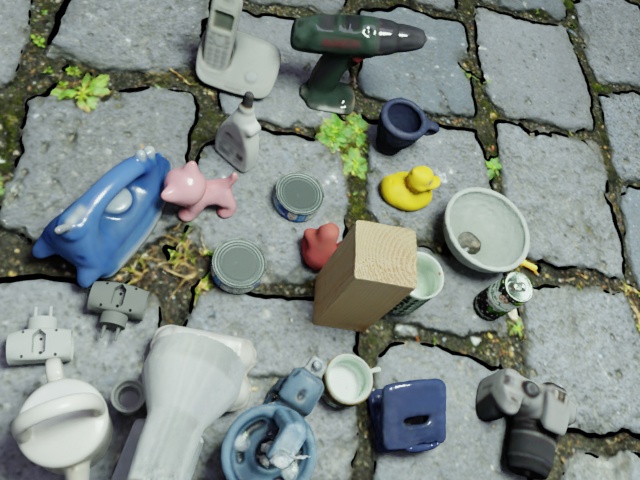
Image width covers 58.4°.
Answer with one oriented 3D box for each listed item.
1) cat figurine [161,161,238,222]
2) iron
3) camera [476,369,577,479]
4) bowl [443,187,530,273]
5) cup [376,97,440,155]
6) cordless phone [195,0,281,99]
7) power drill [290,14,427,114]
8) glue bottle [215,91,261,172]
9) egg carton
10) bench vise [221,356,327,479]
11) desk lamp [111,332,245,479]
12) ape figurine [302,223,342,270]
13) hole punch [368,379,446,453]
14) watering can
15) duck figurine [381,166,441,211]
[{"bbox_3d":[-0.189,-0.082,0.895,0.128,0.067,0.117,-11,-21,-22],"label":"cat figurine"},{"bbox_3d":[-0.297,-0.064,0.838,0.118,0.259,0.141,33,-30,0],"label":"iron"},{"bbox_3d":[0.324,0.288,0.890,0.143,0.137,0.100,25,-30,-5],"label":"camera"},{"bbox_3d":[0.288,-0.007,1.037,0.168,0.167,0.074,0,-25,-18],"label":"bowl"},{"bbox_3d":[0.155,-0.202,1.076,0.118,0.091,0.095,9,-27,-14],"label":"cup"},{"bbox_3d":[-0.136,-0.344,0.999,0.148,0.094,0.185,12,-28,-12],"label":"cordless phone"},{"bbox_3d":[0.050,-0.323,1.035,0.230,0.075,0.208,6,-26,-15],"label":"power drill"},{"bbox_3d":[-0.127,-0.182,0.931,0.037,0.078,0.173,-45,-6,-29],"label":"glue bottle"},{"bbox_3d":[-0.167,0.181,0.803,0.150,0.107,0.069,12,-28,-12],"label":"egg carton"},{"bbox_3d":[-0.053,0.232,0.728,0.121,0.207,0.219,17,-29,-9],"label":"bench vise"},{"bbox_3d":[-0.178,0.235,0.691,0.118,0.203,0.213,20,-29,-7],"label":"desk lamp"},{"bbox_3d":[0.009,0.003,0.932,0.078,0.076,0.092,38,-30,3],"label":"ape figurine"},{"bbox_3d":[0.136,0.262,0.849,0.109,0.101,0.091,-1,-24,-18],"label":"hole punch"},{"bbox_3d":[-0.295,0.222,0.670,0.101,0.173,0.194,-36,-10,-28],"label":"watering can"},{"bbox_3d":[0.168,-0.103,1.038,0.105,0.077,0.086,7,-27,-14],"label":"duck figurine"}]
